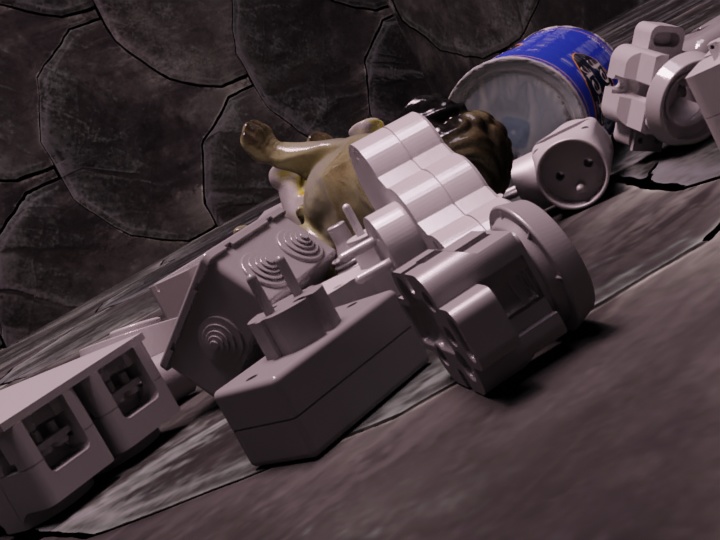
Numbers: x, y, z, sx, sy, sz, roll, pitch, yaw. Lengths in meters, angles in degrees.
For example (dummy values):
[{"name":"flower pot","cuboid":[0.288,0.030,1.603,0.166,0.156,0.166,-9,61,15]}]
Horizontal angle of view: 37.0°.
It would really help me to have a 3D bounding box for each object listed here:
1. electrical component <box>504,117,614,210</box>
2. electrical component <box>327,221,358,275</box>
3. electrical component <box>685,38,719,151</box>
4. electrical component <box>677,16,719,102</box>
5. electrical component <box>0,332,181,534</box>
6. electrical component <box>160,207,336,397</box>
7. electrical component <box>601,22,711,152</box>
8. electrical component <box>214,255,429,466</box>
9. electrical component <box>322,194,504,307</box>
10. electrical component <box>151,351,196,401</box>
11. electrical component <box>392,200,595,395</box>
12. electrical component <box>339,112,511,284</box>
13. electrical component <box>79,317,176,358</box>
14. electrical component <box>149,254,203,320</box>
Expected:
[{"name":"electrical component","cuboid":[0.120,-0.060,0.678,0.079,0.043,0.077,-25,8,20]},{"name":"electrical component","cuboid":[0.000,0.000,0.639,0.035,0.061,0.035,-28,8,4]},{"name":"electrical component","cuboid":[0.268,-0.127,0.541,0.186,0.060,0.105,-23,9,34]},{"name":"electrical component","cuboid":[0.250,-0.141,0.720,0.095,0.053,0.059,-31,9,-23]},{"name":"electrical component","cuboid":[-0.206,0.109,0.652,0.186,0.060,0.105,-21,11,41]},{"name":"electrical component","cuboid":[-0.065,0.022,0.643,0.100,0.048,0.099,-40,-20,-56]},{"name":"electrical component","cuboid":[0.190,-0.109,0.664,0.058,0.078,0.057,-1,21,-23]},{"name":"electrical component","cuboid":[-0.024,0.031,0.474,0.047,0.075,0.083,-20,11,47]},{"name":"electrical component","cuboid":[0.017,-0.008,0.587,0.138,0.073,0.052,-28,8,0]},{"name":"electrical component","cuboid":[-0.137,0.075,0.711,0.046,0.040,0.040,-26,5,-34]},{"name":"electrical component","cuboid":[0.053,0.009,0.420,0.057,0.058,0.078,-32,9,-9]},{"name":"electrical component","cuboid":[0.026,-0.017,0.514,0.074,0.052,0.138,-29,43,-8]},{"name":"electrical component","cuboid":[-0.161,0.072,0.812,0.099,0.064,0.099,-18,-2,-1]},{"name":"electrical component","cuboid":[-0.138,0.012,1.049,0.078,0.057,0.113,-22,10,40]}]
